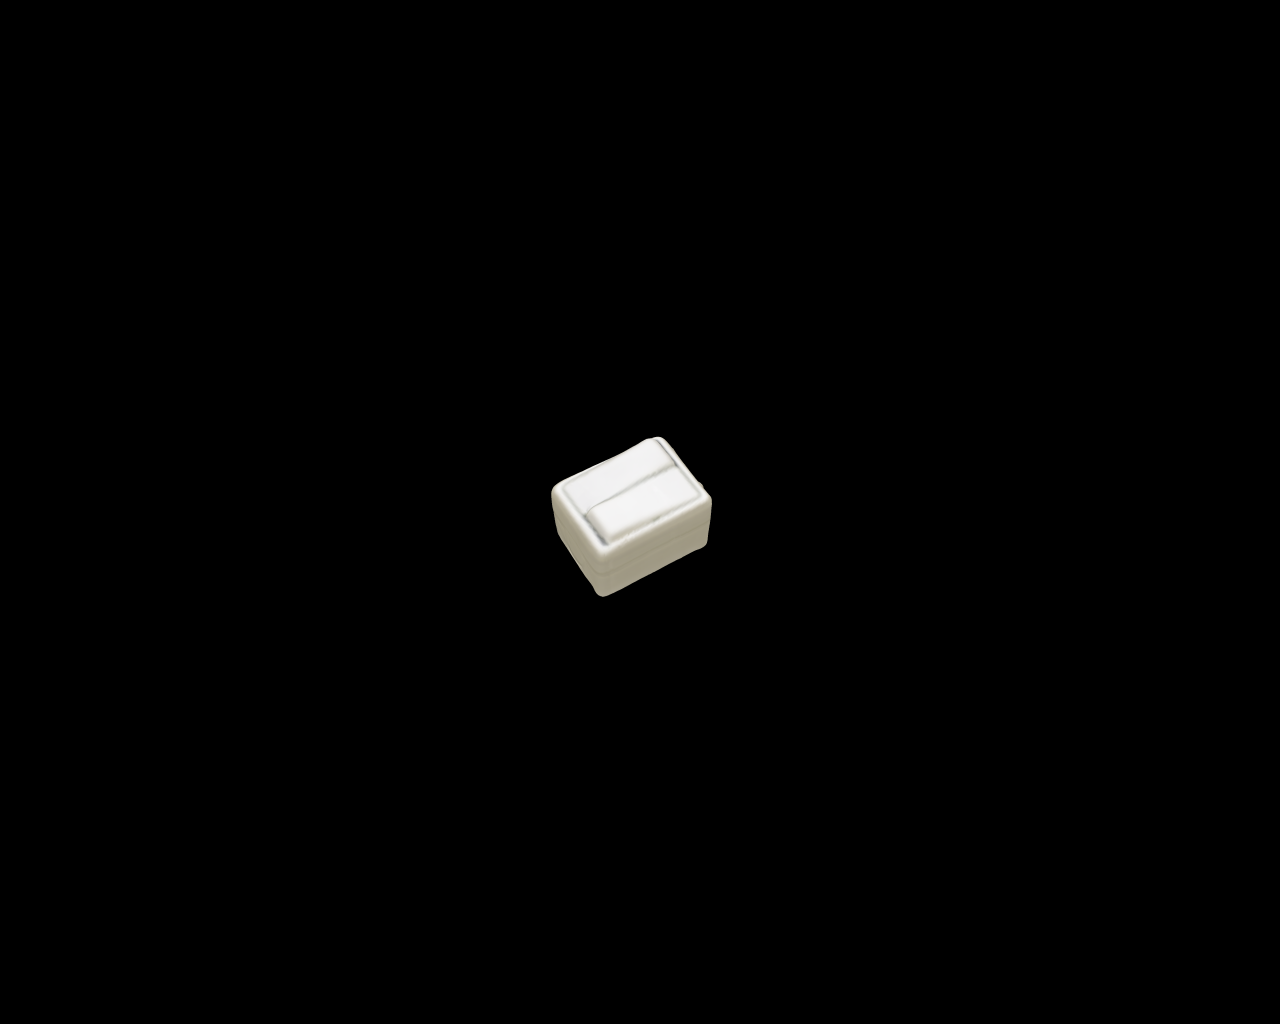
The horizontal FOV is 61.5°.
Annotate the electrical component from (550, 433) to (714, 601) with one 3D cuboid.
[{"bbox_3d":[0.001,-0.003,0.650,0.096,0.062,0.061,-26,-30,-16],"label":"electrical component"}]
